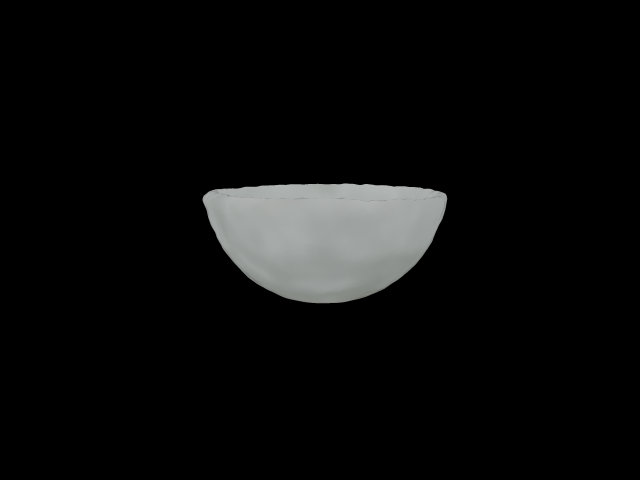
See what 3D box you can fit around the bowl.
[{"bbox_3d":[0.004,0.001,0.400,0.167,0.075,0.167,0,9,0],"label":"bowl"}]
